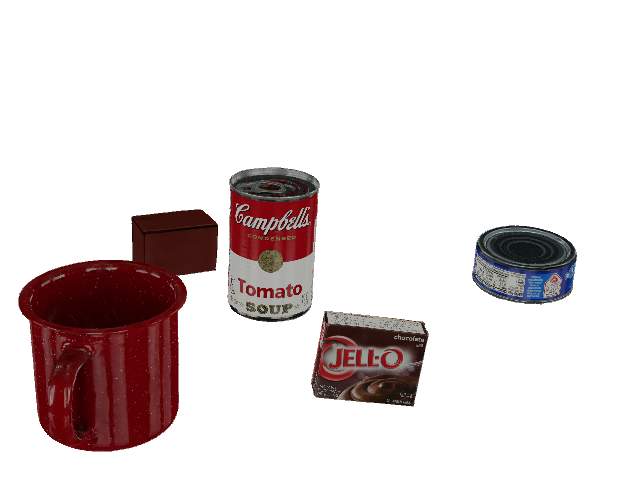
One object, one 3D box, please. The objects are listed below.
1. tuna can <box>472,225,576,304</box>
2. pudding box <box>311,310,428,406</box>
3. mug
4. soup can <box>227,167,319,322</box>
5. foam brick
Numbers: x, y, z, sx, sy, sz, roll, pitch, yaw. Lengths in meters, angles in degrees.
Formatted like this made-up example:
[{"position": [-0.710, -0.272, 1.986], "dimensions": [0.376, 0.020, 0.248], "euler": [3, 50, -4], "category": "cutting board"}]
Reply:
[{"position": [0.173, 0.019, 0.907], "dimensions": [0.086, 0.034, 0.086], "euler": [2, 26, -1], "category": "tuna can"}, {"position": [0.052, 0.127, 1.147], "dimensions": [0.113, 0.090, 0.039], "euler": [5, 24, -8], "category": "pudding box"}, {"position": [-0.124, 0.071, 0.601], "dimensions": [0.093, 0.081, 0.117], "euler": [5, 23, 6], "category": "mug"}, {"position": [-0.037, 0.003, 0.817], "dimensions": [0.068, 0.102, 0.068], "euler": [3, 22, -1], "category": "soup can"}, {"position": [-0.149, 0.003, 1.086], "dimensions": [0.078, 0.051, 0.053], "euler": [-7, 21, -22], "category": "foam brick"}]
